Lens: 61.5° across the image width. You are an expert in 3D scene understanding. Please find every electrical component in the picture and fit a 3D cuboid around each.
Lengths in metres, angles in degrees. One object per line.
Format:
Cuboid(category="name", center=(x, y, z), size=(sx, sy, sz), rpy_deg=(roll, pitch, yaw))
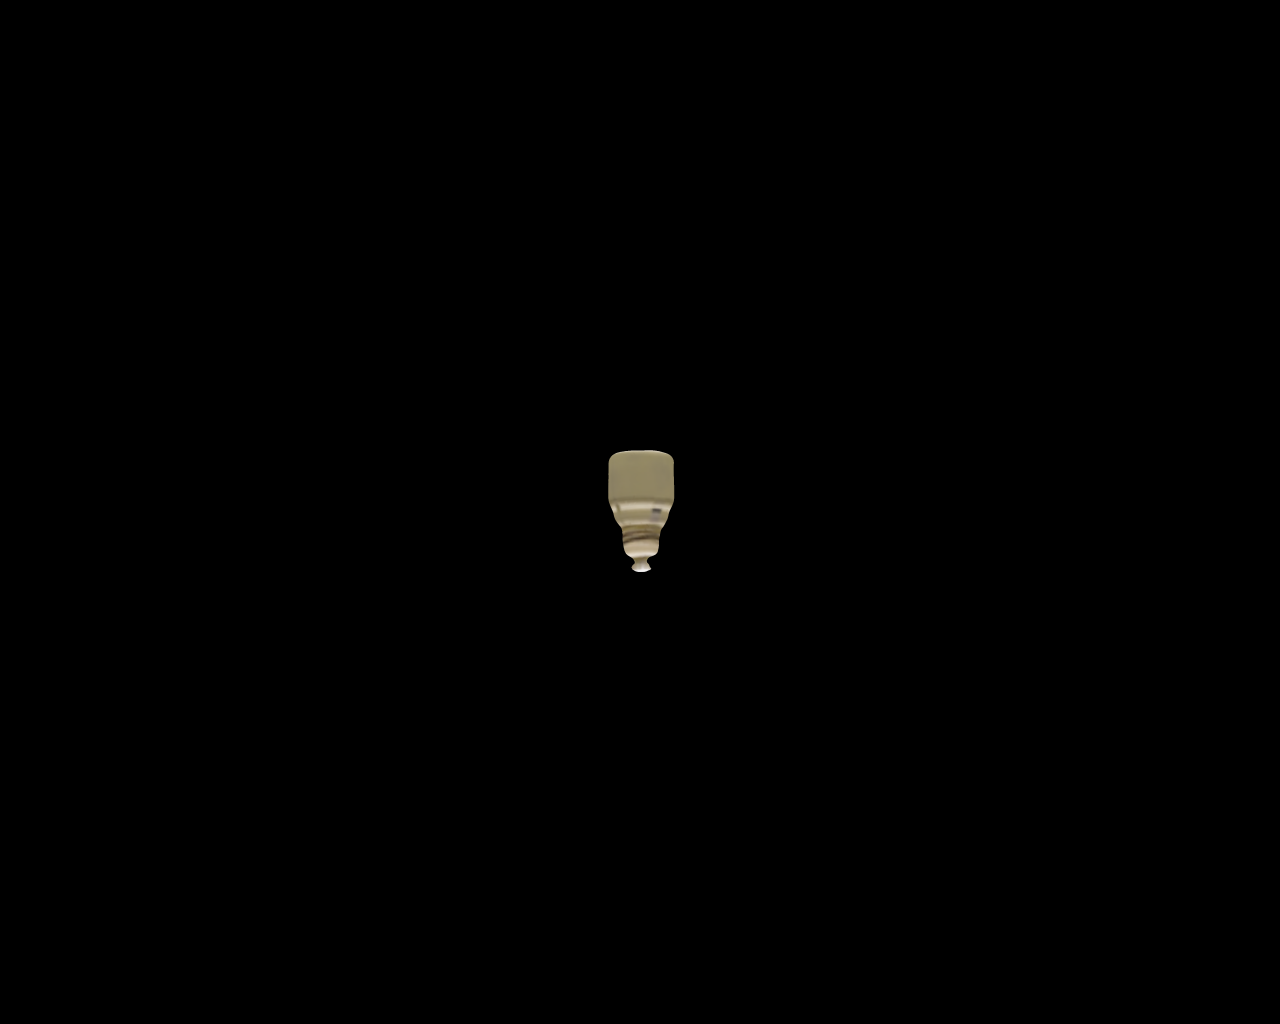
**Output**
Cuboid(category="electrical component", center=(0.001, -0.003, 0.650), size=(0.040, 0.078, 0.040), rpy_deg=(0, -7, 0))
